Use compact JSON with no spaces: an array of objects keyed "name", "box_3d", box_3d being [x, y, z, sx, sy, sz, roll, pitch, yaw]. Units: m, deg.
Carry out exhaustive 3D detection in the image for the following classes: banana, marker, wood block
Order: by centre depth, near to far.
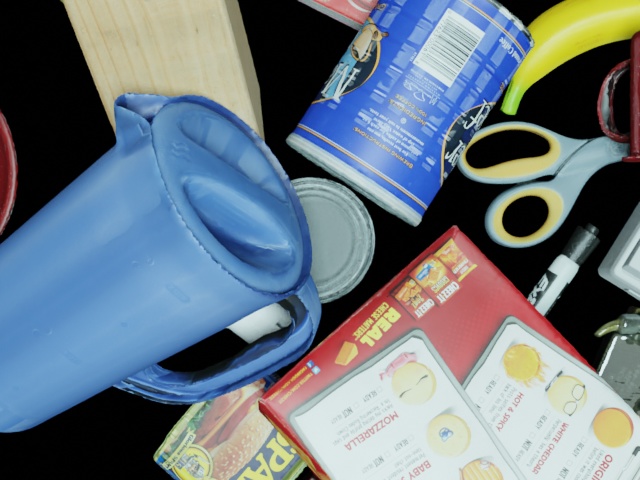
[{"name":"wood block","box_3d":[-0.097,-0.139,0.652,0.090,0.206,0.091,-10,46,3]},{"name":"banana","box_3d":[0.213,-0.140,0.719,0.198,0.037,0.069,-12,118,7]},{"name":"marker","box_3d":[0.151,0.040,0.726,0.020,0.020,0.121,36,91,4]}]

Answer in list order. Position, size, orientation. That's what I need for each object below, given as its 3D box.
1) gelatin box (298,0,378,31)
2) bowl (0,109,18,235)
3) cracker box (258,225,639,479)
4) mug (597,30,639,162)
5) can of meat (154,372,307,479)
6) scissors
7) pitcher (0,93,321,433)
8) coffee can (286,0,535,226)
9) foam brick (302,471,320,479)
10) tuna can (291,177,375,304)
[{"name":"gelatin box","box_3d":[0.015,-0.193,0.736,0.089,0.030,0.073,28,91,5]},{"name":"bowl","box_3d":[-0.280,-0.044,0.742,0.162,0.055,0.162,0,89,4]},{"name":"cracker box","box_3d":[0.091,0.125,0.649,0.164,0.072,0.214,-41,81,-11]},{"name":"mug","box_3d":[0.228,-0.091,0.673,0.093,0.117,0.081,-3,93,-39]},{"name":"can of meat","box_3d":[-0.050,0.137,0.721,0.084,0.057,0.102,41,91,7]},{"name":"scissors","box_3d":[0.194,-0.043,0.727,0.202,0.016,0.096,0,90,4]},{"name":"pitcher","box_3d":[-0.127,0.034,0.665,0.243,0.144,0.149,-32,65,27]},{"name":"coffee can","box_3d":[0.058,-0.094,0.694,0.103,0.103,0.140,33,92,4]},{"name":"foam brick","box_3d":[0.000,0.186,0.705,0.051,0.078,0.053,42,91,5]},{"name":"tuna can","box_3d":[-0.005,0.001,0.731,0.086,0.033,0.086,0,89,4]}]
